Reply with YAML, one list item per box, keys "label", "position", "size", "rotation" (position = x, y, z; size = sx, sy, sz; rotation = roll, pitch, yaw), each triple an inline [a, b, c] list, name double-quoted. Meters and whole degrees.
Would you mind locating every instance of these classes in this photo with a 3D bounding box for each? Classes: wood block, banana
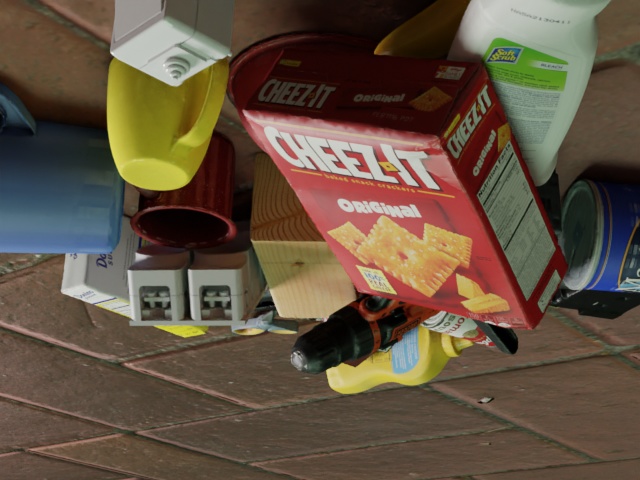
- label: "wood block"
  position: [-0.007, 0.002, 1.038]
  size: [0.091, 0.090, 0.206]
  rotation: [1, 157, 6]
- label: "banana"
  position: [0.098, -0.166, 0.702]
  size: [0.069, 0.037, 0.198]
  rotation: [10, 157, -13]

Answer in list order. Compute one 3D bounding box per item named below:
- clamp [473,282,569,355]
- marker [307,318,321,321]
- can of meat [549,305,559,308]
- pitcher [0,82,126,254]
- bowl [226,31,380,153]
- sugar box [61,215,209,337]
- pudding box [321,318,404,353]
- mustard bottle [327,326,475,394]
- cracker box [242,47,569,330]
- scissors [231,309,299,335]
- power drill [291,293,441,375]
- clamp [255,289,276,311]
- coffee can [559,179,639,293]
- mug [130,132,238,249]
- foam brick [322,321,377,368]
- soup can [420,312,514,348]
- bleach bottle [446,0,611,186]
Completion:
- label: "clamp"
  position: [0.149, 0.032, 1.083]
  size: [0.210, 0.036, 0.165]
  rotation: [29, 143, -6]
- label: "marker"
  position: [-0.005, 0.087, 1.279]
  size: [0.020, 0.020, 0.121]
  rotation: [0, 176, 4]
- label: "can of meat"
  position: [0.204, 0.049, 1.173]
  size: [0.101, 0.057, 0.084]
  rotation: [17, 155, -31]
- label: "pitcher"
  position: [-0.287, -0.058, 0.895]
  size: [0.242, 0.145, 0.149]
  rotation: [4, 169, -13]
- label: "bowl"
  position: [0.003, -0.098, 0.847]
  size: [0.162, 0.055, 0.162]
  rotation: [2, 157, 1]
- label: "sugar box"
  position: [-0.188, 0.035, 1.128]
  size: [0.048, 0.093, 0.176]
  rotation: [-17, 150, 38]
- label: "pudding box"
  position: [0.070, 0.071, 1.201]
  size: [0.089, 0.039, 0.114]
  rotation: [19, 124, -37]
- label: "mustard bottle"
  position: [0.101, 0.134, 1.328]
  size: [0.192, 0.096, 0.058]
  rotation: [-12, 153, 29]
- label: "cracker box"
  position: [0.064, -0.032, 0.754]
  size: [0.164, 0.072, 0.213]
  rotation: [12, 150, 38]
- label: "scissors"
  position: [-0.051, 0.102, 1.331]
  size: [0.096, 0.016, 0.202]
  rotation: [5, 168, -23]
- label: "power drill"
  position: [0.062, 0.036, 0.978]
  size: [0.184, 0.057, 0.188]
  rotation: [-26, 153, -33]
- label: "clamp"
  position: [-0.030, 0.058, 1.238]
  size: [0.120, 0.039, 0.172]
  rotation: [18, 157, -40]
- label: "coffee can"
  position: [0.304, 0.000, 0.989]
  size: [0.140, 0.103, 0.103]
  rotation: [5, 157, -6]
- label: "mug"
  position: [-0.124, -0.051, 0.934]
  size: [0.093, 0.081, 0.117]
  rotation: [-14, 152, 33]
- label: "foam brick"
  position: [0.046, 0.109, 1.295]
  size: [0.078, 0.053, 0.051]
  rotation: [-42, 137, 22]
- label: "soup can"
  position: [0.168, 0.081, 1.236]
  size: [0.102, 0.068, 0.069]
  rotation: [18, 152, -31]
- label: "bleach bottle"
  position: [0.136, -0.117, 0.685]
  size: [0.102, 0.068, 0.251]
  rotation: [7, 158, -3]
